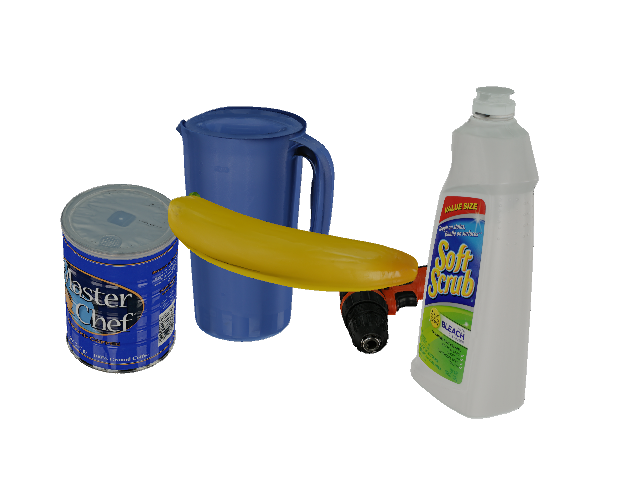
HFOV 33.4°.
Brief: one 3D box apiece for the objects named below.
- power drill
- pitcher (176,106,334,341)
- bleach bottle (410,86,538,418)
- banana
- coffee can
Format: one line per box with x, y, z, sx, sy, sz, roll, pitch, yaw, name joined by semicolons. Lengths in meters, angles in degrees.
0.114;0.065;1.199;0.187;0.057;0.184;-2;28;-3;power drill
-0.074;-0.016;1.154;0.144;0.243;0.149;-5;22;-17;pitcher
0.122;0.006;0.827;0.068;0.251;0.103;-9;22;-25;bleach bottle
-0.034;-0.001;0.698;0.198;0.037;0.069;19;37;32;banana
-0.180;0.035;0.965;0.102;0.140;0.103;5;37;-4;coffee can
